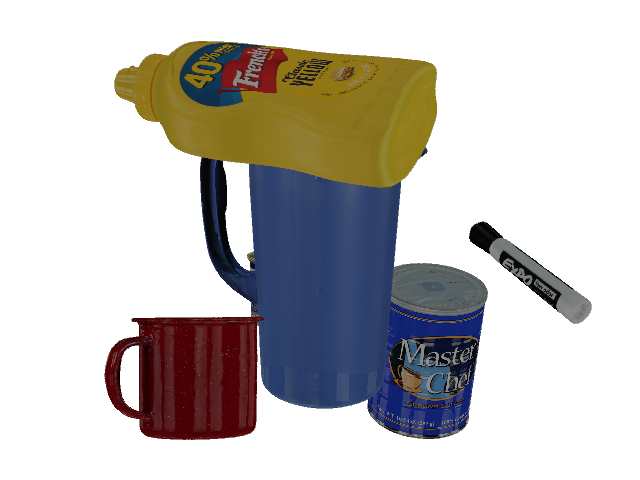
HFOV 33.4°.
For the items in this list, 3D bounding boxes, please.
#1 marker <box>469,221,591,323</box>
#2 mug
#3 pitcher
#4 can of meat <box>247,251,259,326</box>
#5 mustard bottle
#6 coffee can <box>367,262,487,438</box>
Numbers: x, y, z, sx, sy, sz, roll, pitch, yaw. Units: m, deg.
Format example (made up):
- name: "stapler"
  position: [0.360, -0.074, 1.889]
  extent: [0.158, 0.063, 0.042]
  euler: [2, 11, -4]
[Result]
- name: "marker"
  position: [0.145, 0.020, 0.758]
  extent: [0.020, 0.020, 0.121]
  euler: [0, 28, -33]
- name: "mug"
  position: [-0.095, 0.094, 0.738]
  extent: [0.117, 0.081, 0.093]
  euler: [3, -5, -41]
- name: "pitcher"
  position: [-0.008, 0.012, 0.905]
  extent: [0.144, 0.243, 0.149]
  euler: [-11, 21, -35]
- name: "can of meat"
  position: [-0.036, 0.054, 1.272]
  extent: [0.101, 0.084, 0.058]
  euler: [-11, 20, -35]
- name: "mustard bottle"
  position: [-0.035, -0.080, 0.623]
  extent: [0.192, 0.058, 0.096]
  euler: [10, 39, 21]
- name: "coffee can"
  position: [0.103, 0.106, 1.040]
  extent: [0.103, 0.140, 0.103]
  euler: [4, 23, -2]
